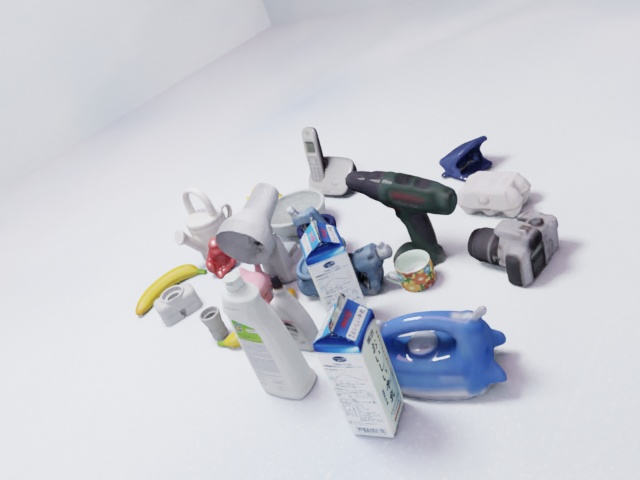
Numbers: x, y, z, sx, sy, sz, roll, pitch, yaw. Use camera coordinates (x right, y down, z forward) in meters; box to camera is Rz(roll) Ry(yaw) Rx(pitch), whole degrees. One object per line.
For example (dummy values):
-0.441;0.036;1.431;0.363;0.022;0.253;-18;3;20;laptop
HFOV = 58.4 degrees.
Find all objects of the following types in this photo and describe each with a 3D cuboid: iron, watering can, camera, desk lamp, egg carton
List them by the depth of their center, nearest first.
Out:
0.157;0.166;0.907;0.257;0.142;0.119;-8;34;21;iron
0.359;-0.001;1.082;0.136;0.101;0.143;14;46;44;camera
0.378;-0.100;1.254;0.149;0.069;0.107;7;41;38;egg carton
-0.118;-0.005;1.262;0.117;0.214;0.203;-2;36;29;desk lamp
-0.289;-0.043;1.442;0.100;0.194;0.173;-7;34;21;watering can

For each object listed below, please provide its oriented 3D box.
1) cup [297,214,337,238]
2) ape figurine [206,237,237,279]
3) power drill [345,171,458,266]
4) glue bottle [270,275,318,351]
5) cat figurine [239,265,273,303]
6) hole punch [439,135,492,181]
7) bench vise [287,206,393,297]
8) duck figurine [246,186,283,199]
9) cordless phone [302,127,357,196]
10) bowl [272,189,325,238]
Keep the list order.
0.012;0.005;1.286;0.092;0.095;0.117;-36;34;-23;cup
-0.246;0.035;1.395;0.078;0.092;0.076;-21;31;1;ape figurine
0.172;-0.047;1.160;0.228;0.209;0.076;4;39;35;power drill
-0.058;0.131;1.057;0.077;0.173;0.037;2;38;33;glue bottle
-0.134;0.094;1.213;0.067;0.118;0.127;-14;32;12;cat figurine
0.352;-0.207;1.412;0.109;0.091;0.100;-35;34;-21;hole punch
0.031;0.010;1.146;0.207;0.220;0.121;-19;31;4;bench vise
-0.152;-0.112;1.572;0.104;0.086;0.077;-20;31;3;duck figurine
0.019;-0.212;1.528;0.147;0.185;0.094;9;42;39;cordless phone
-0.057;-0.055;1.438;0.167;0.075;0.167;-15;32;10;bowl
